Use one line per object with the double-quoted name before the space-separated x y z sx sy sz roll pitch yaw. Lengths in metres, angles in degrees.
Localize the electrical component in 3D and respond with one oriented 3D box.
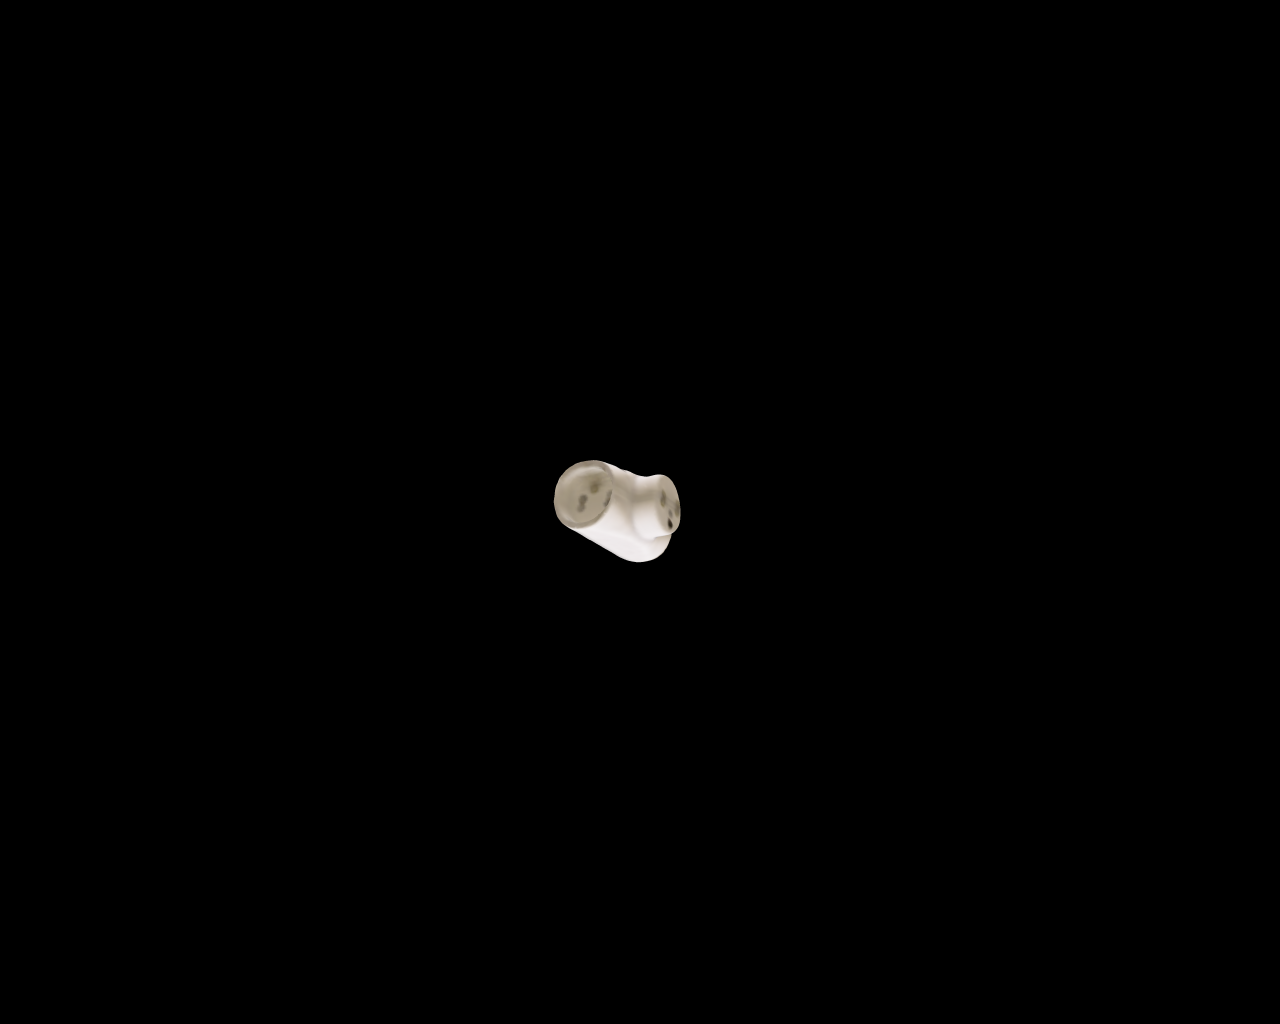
"electrical component" 0.001 -0.003 0.650 0.079 0.044 0.077 -10 -22 26
